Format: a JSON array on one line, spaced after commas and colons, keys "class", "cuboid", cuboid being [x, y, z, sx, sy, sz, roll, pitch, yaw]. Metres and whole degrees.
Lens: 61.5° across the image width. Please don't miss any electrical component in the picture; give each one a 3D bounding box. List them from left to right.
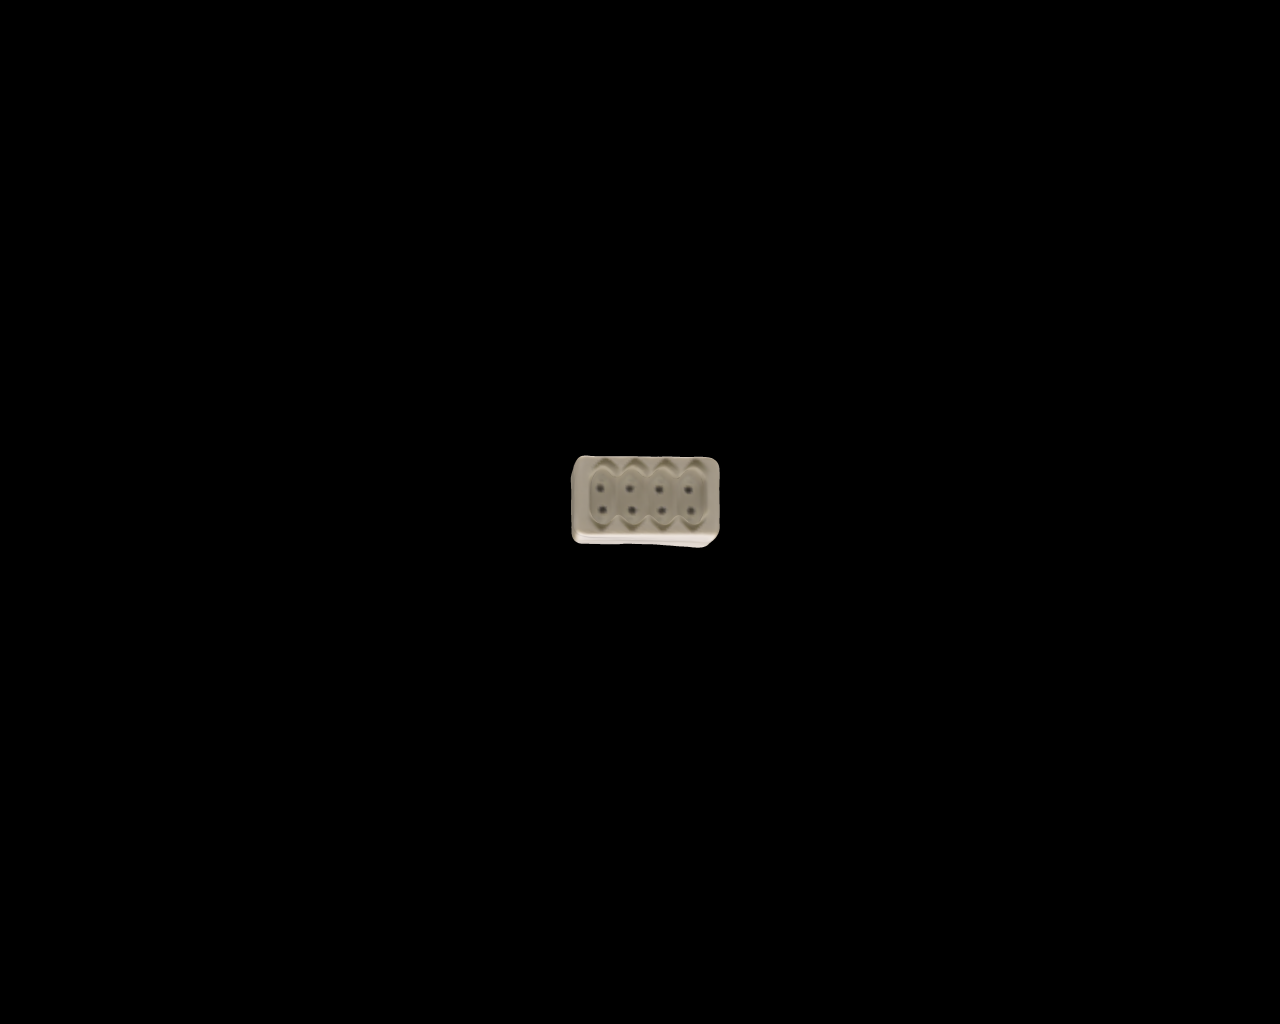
[{"class": "electrical component", "cuboid": [0.001, -0.003, 0.650, 0.083, 0.047, 0.075, 1, -11, -7]}]
